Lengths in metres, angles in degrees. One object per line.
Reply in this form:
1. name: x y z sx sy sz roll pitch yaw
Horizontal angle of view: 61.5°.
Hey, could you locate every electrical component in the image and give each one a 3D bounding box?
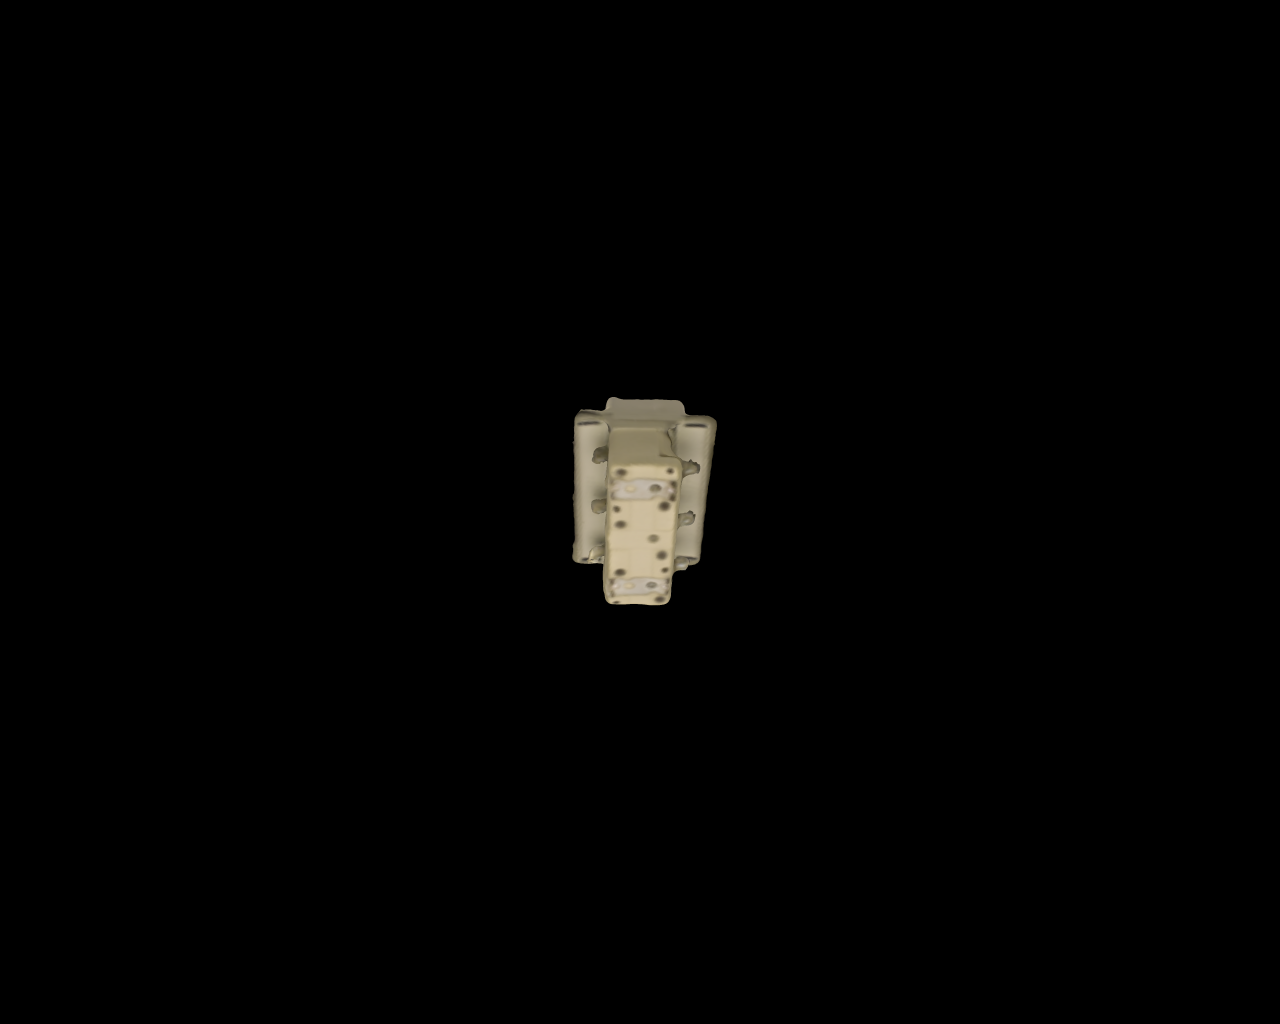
1. electrical component: 0.001 -0.003 0.650 0.079 0.121 0.063 2 43 -2
